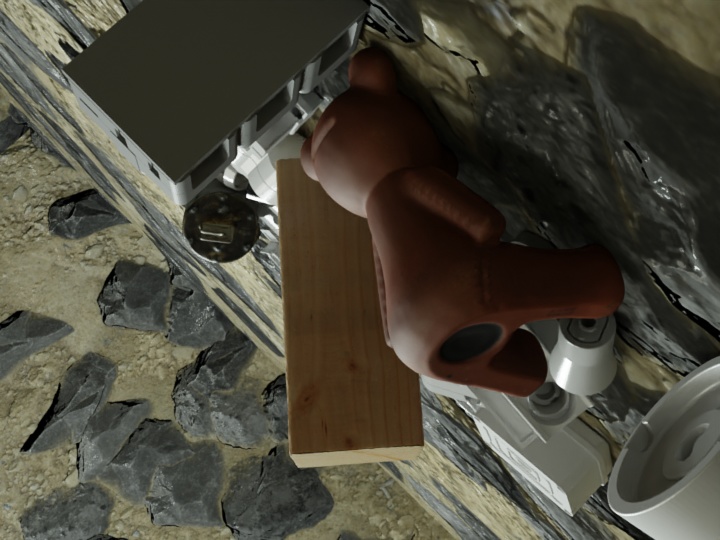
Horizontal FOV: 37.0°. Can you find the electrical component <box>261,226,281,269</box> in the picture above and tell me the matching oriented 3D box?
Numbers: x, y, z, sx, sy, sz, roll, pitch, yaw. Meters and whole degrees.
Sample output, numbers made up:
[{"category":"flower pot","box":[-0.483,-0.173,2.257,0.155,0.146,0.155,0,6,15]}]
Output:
[{"category":"electrical component","box":[-0.064,-0.024,1.145,0.081,0.064,0.042,48,168,-15]}]

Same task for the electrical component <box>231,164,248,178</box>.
[{"category":"electrical component","box":[-0.095,-0.115,0.958,0.089,0.050,0.056,46,169,-4]}]

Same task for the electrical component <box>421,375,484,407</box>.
[{"category":"electrical component","box":[0.098,0.075,0.854,0.095,0.053,0.059,16,162,10]}]

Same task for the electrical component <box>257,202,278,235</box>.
[{"category":"electrical component","box":[-0.062,-0.061,1.011,0.073,0.052,0.138,45,171,-27]}]

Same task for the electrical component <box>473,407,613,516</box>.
[{"category":"electrical component","box":[0.163,0.153,0.953,0.113,0.057,0.078,39,167,32]}]

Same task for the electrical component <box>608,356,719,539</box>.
[{"category":"electrical component","box":[0.189,0.102,0.559,0.060,0.108,0.108,40,169,-3]}]

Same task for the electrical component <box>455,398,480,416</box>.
[{"category":"electrical component","box":[0.114,0.110,1.012,0.040,0.046,0.040,44,169,11]}]

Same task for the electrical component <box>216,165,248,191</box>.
[{"category":"electrical component","box":[-0.124,-0.114,1.049,0.057,0.058,0.078,41,153,17]}]

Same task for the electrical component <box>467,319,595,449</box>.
[{"category":"electrical component","box":[0.108,0.056,0.773,0.121,0.079,0.063,49,-172,-13]}]

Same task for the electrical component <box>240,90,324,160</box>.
[{"category":"electrical component","box":[-0.095,-0.147,0.812,0.121,0.063,0.079,47,169,-5]}]

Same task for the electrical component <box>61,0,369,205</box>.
[{"category":"electrical component","box":[-0.081,-0.122,0.620,0.089,0.150,0.061,45,168,4]}]

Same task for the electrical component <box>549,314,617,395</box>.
[{"category":"electrical component","box":[0.144,0.047,0.688,0.044,0.044,0.065,40,163,26]}]

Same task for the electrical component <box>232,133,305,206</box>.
[{"category":"electrical component","box":[-0.083,-0.124,0.886,0.138,0.052,0.074,49,137,-4]}]
